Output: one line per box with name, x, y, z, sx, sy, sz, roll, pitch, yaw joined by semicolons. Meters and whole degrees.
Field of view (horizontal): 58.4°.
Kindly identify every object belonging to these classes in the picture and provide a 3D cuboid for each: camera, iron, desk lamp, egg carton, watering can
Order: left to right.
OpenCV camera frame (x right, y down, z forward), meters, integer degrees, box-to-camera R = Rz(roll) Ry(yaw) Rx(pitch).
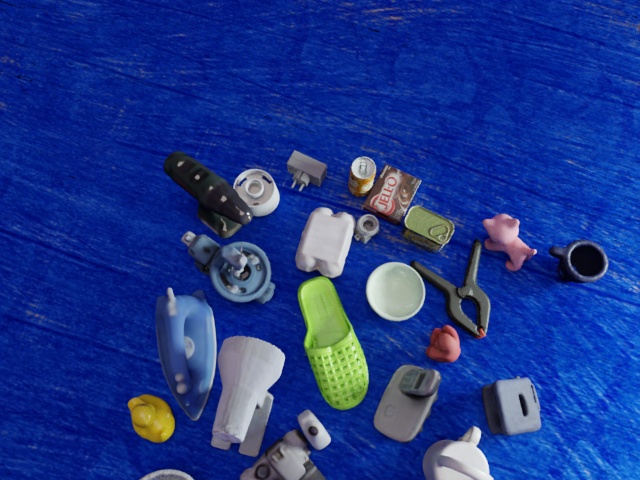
iron;-0.267;0.219;1.117;0.118;0.141;0.258;-10;73;-4
desk lamp;-0.139;0.292;1.057;0.118;0.213;0.203;12;72;4
camera;-0.057;0.448;1.068;0.143;0.101;0.136;-41;77;-12
egg carton;0.011;0.004;1.227;0.107;0.069;0.150;15;73;4
watering can;0.250;0.423;1.030;0.101;0.194;0.173;6;72;2

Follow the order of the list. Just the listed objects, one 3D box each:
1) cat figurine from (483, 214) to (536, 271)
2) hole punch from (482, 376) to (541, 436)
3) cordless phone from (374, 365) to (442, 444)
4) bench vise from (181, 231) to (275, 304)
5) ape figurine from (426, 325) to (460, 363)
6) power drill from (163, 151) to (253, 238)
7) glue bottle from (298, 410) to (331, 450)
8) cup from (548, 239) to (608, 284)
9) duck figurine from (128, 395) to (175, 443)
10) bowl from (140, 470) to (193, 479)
cat figurine;0.400;-0.005;1.209;0.127;0.118;0.067;42;77;12
hole punch;0.380;0.322;1.118;0.101;0.091;0.108;-8;72;-3
cordless phone;0.170;0.304;1.072;0.094;0.185;0.148;24;74;7
bench vise;-0.193;0.049;1.131;0.207;0.220;0.121;14;73;4
ape figurine;0.251;0.210;1.152;0.078;0.092;0.076;-31;75;-10
power drill;-0.216;-0.081;1.179;0.229;0.208;0.076;38;76;11
glue bottle;-0.012;0.352;1.061;0.037;0.173;0.078;-35;76;-11
cup;0.528;0.050;1.205;0.117;0.095;0.092;20;73;6
duck figurine;-0.331;0.344;1.105;0.077;0.086;0.104;-41;77;-12
bowl;-0.281;0.511;1.058;0.167;0.075;0.167;0;72;-1
